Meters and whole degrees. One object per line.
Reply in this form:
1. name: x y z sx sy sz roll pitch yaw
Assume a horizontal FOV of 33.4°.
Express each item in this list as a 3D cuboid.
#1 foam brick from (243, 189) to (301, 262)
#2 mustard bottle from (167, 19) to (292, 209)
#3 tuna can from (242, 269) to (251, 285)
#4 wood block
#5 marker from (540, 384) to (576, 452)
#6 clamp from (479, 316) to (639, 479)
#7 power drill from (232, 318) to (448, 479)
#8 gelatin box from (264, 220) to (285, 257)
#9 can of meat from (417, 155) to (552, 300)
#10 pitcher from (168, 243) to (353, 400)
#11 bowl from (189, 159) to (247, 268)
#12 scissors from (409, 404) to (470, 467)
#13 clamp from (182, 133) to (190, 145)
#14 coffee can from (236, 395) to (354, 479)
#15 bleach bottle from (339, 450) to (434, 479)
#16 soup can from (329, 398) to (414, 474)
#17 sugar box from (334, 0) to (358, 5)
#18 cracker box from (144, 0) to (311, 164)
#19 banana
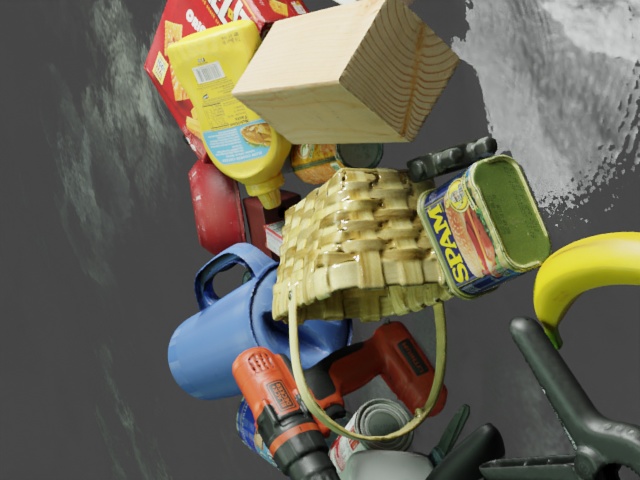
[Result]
1. foam brick: -0.050 -0.014 1.237 0.051 0.052 0.078 18 123 58
2. mustard bottle: -0.079 -0.120 1.081 0.096 0.058 0.191 -9 110 30
3. tuna can: -0.064 0.071 1.336 0.086 0.033 0.086 41 140 47
4. wood block: 0.017 -0.146 0.955 0.090 0.090 0.206 37 166 -26
5. marker: 0.216 0.166 0.878 0.121 0.020 0.020 65 152 14
6. clamp: 0.212 0.177 0.840 0.210 0.036 0.165 38 133 34
7. power drill: 0.029 0.164 1.046 0.184 0.187 0.057 58 149 29
8. gelatin box: -0.008 0.001 1.142 0.089 0.073 0.030 32 134 52
9. can of meat: 0.137 -0.010 0.881 0.084 0.057 0.102 -35 75 60
10. pitcher: -0.086 0.107 1.241 0.243 0.144 0.149 -27 55 53
11. bowl: -0.126 -0.042 1.303 0.162 0.055 0.162 171 90 -83
12. scissors: 0.129 0.240 1.090 0.096 0.016 0.202 63 152 15
13. clamp: -0.132 -0.162 1.317 0.172 0.039 0.120 31 132 53
14. coffee can: -0.025 0.231 1.282 0.140 0.102 0.103 19 122 58
15. bleach bottle: 0.035 0.302 1.163 0.251 0.102 0.068 124 147 -54
16. soup can: 0.055 0.223 1.163 0.068 0.068 0.102 61 151 22
17. sugar box: 0.002 -0.283 0.984 0.176 0.048 0.093 40 139 41
18. cracker box: -0.108 -0.214 1.170 0.164 0.071 0.214 58 140 26
19. banana: 0.210 0.028 0.791 0.069 0.037 0.198 46 153 -1
